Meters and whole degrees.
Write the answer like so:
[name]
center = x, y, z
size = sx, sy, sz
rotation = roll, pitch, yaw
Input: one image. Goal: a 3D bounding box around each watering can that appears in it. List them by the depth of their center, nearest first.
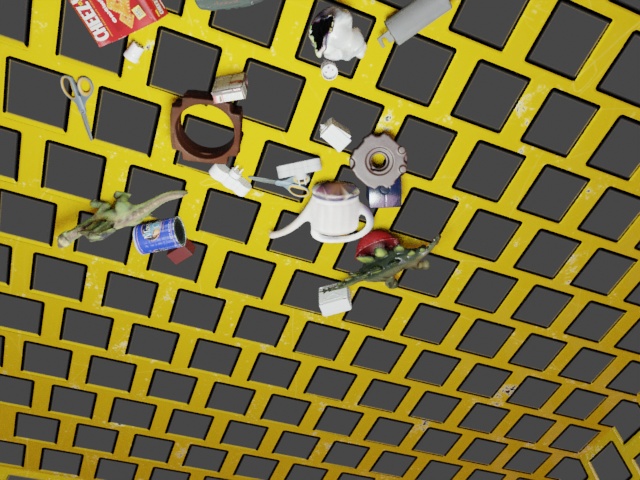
[watering can]
center = 0.005, -0.084, 1.672
size = 0.348, 0.106, 0.219
rotation = -1, 122, -3

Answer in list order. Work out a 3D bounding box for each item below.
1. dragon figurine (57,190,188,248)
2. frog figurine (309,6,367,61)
[dragon figurine]
center = -0.622, -0.057, 1.584
size = 0.409, 0.248, 0.120
rotation = -16, 118, 10
[frog figurine]
center = 0.056, -0.555, 1.396
size = 0.160, 0.124, 0.135
rotation = -10, 122, -40
